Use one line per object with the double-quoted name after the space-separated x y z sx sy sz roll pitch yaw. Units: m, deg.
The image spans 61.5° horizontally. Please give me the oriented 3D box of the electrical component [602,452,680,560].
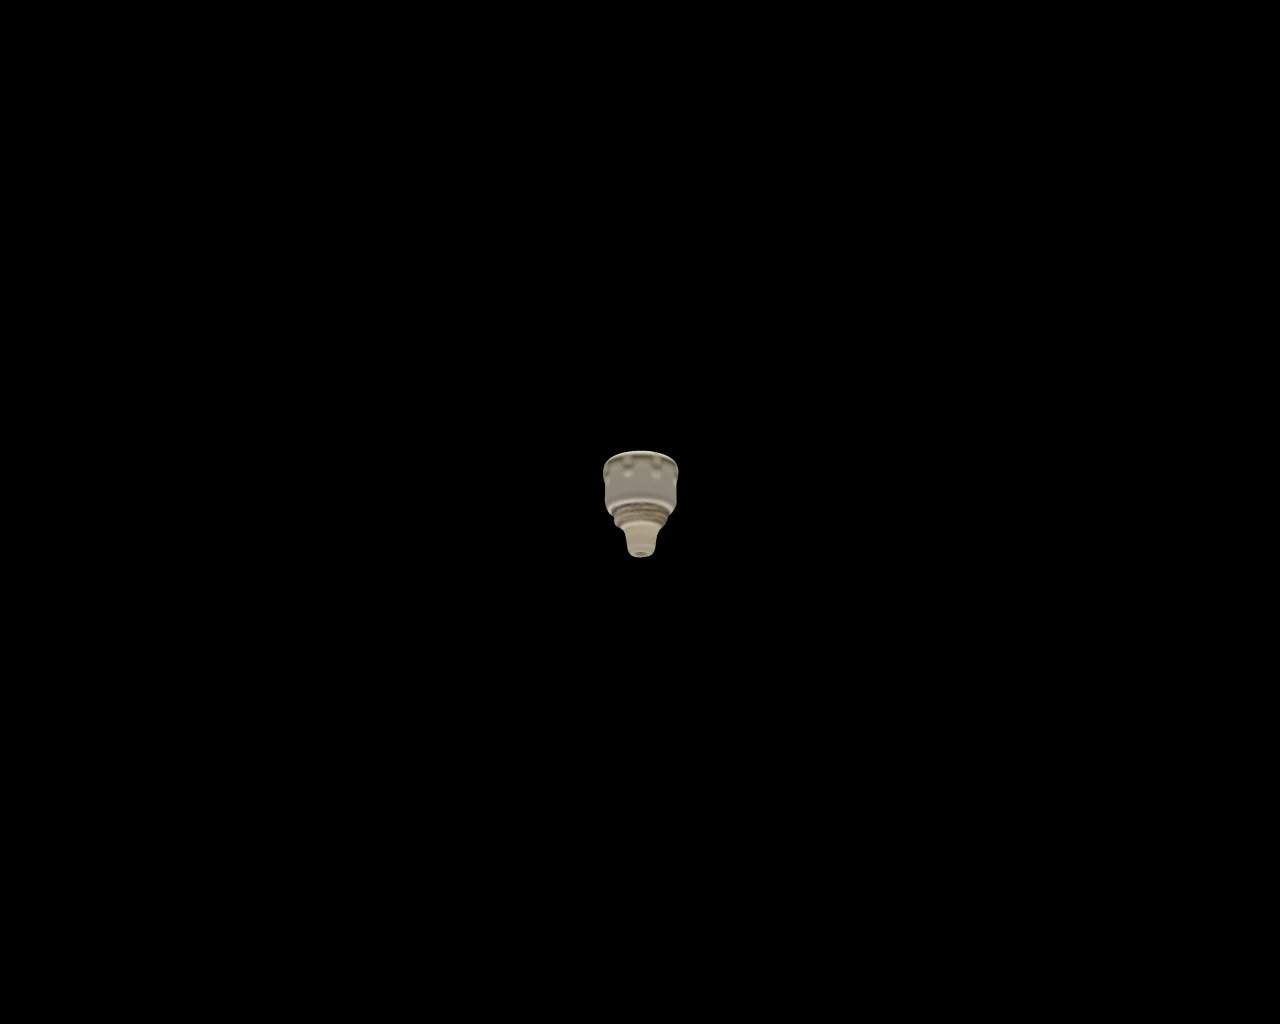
0.001 -0.003 0.650 0.048 0.062 0.048 0 -19 0 "electrical component"
